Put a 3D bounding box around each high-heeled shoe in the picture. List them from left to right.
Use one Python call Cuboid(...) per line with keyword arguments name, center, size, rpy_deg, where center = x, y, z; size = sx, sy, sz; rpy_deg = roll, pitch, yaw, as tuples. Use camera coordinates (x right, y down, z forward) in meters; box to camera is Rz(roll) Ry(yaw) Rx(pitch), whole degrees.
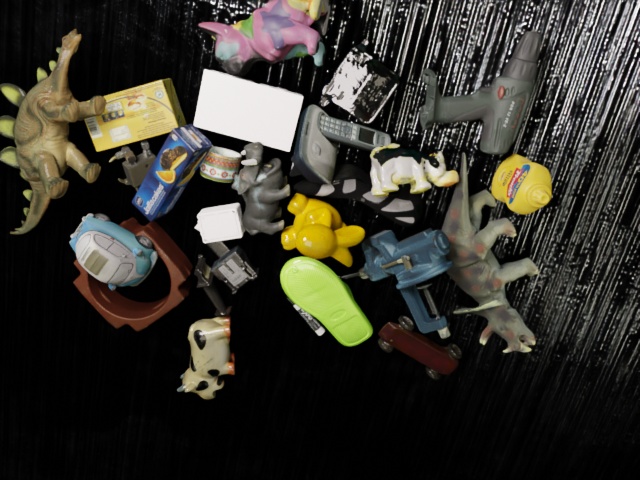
Cuboid(name="high-heeled shoe", center=(0.080, -0.075, 1.078), size=(0.249, 0.086, 0.145), rpy_deg=(-8, 116, 6))

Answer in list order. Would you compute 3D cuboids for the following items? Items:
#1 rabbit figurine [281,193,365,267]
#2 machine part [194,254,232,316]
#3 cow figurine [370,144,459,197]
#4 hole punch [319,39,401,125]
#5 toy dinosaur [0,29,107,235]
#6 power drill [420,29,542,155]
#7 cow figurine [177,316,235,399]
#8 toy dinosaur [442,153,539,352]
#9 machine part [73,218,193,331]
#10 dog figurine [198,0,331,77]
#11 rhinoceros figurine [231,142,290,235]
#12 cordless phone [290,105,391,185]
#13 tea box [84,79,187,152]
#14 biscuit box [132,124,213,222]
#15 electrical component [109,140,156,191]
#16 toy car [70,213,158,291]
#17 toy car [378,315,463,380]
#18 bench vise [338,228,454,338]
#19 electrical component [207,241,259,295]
Cuboid(name="rabbit figurine", center=(-0.002, -0.003, 1.049), size=(0.162, 0.173, 0.121), rpy_deg=(24, 104, -4))
Cuboid(name="machine part", center=(-0.229, 0.103, 1.137), size=(0.039, 0.084, 0.138), rpy_deg=(-22, 118, -1))
Cuboid(name="cow figurine", center=(0.177, -0.135, 1.010), size=(0.167, 0.068, 0.098), rpy_deg=(-7, 85, -15))
Cuboid(name="hole punch", center=(0.080, -0.286, 1.005), size=(0.116, 0.092, 0.142), rpy_deg=(37, 106, 0))
Cuboid(name="toy dinosaur", center=(-0.515, -0.169, 1.008), size=(0.199, 0.105, 0.470), rpy_deg=(34, 117, 18))
Cuboid(name="power drill", center=(0.296, -0.280, 1.012), size=(0.207, 0.086, 0.231), rpy_deg=(0, 111, -8))
Cuboid(name="cow figurine", center=(-0.252, 0.266, 1.185), size=(0.127, 0.085, 0.194), rpy_deg=(-2, 111, -6))
Cuboid(name="toy dinosaur", center=(0.315, 0.037, 1.096), size=(0.192, 0.131, 0.404), rpy_deg=(-32, 99, 10))
Cuboid(name="machine part", center=(-0.385, 0.071, 1.121), size=(0.201, 0.087, 0.201), rpy_deg=(-35, 103, 11))
Cuboid(name="dog figurine", center=(-0.098, -0.386, 0.958), size=(0.219, 0.108, 0.191), rpy_deg=(7, 98, 6))
Cuboid(name="rhinoceros figurine", center=(-0.116, -0.099, 1.048), size=(0.112, 0.073, 0.190), rpy_deg=(0, 124, -7))
Cuboid(name="cordless phone", center=(0.042, -0.166, 1.015), size=(0.184, 0.146, 0.088), rpy_deg=(12, 149, -6))
Cuboid(name="tea box", center=(-0.355, -0.239, 1.027), size=(0.170, 0.068, 0.098), rpy_deg=(-13, 109, 4))
Cuboid(name="biscuit box", center=(-0.287, -0.126, 1.032), size=(0.063, 0.059, 0.202), rpy_deg=(45, 123, 4))
Cuboid(name="electrical component", center=(-0.362, -0.143, 1.055), size=(0.078, 0.045, 0.102), rpy_deg=(-40, 151, -23))
Cuboid(name="toy car", center=(-0.396, 0.027, 1.009), size=(0.161, 0.103, 0.109), rpy_deg=(38, 103, -13))
Cuboid(name="toy car", center=(0.220, 0.235, 1.189), size=(0.202, 0.053, 0.089), rpy_deg=(31, 116, -13))
Cuboid(name="bench vise", center=(0.181, 0.088, 1.070), size=(0.224, 0.129, 0.240), rpy_deg=(-26, 88, 31))
Cuboid(name="electrical component", center=(-0.191, 0.046, 1.132), size=(0.075, 0.048, 0.119), rpy_deg=(-33, 107, 10))
